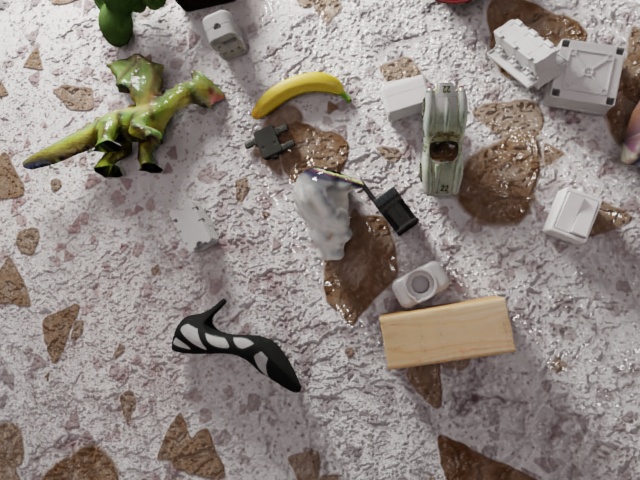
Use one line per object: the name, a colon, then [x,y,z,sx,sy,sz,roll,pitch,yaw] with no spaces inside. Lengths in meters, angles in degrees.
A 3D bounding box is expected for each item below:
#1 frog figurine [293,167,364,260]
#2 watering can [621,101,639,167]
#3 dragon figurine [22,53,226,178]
frog figurine: [0.003,-0.047,0.926,0.138,0.122,0.158,23,100,43]
watering can: [0.605,-0.123,0.837,0.225,0.103,0.348,22,87,11]
dragon figurine: [-0.395,-0.261,1.034,0.410,0.120,0.247,-2,68,7]
